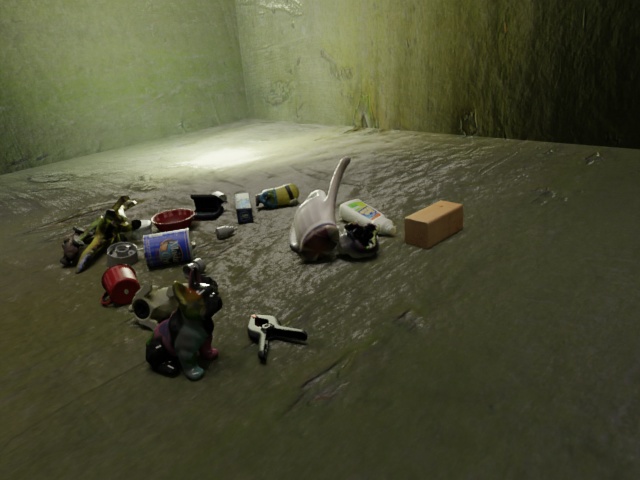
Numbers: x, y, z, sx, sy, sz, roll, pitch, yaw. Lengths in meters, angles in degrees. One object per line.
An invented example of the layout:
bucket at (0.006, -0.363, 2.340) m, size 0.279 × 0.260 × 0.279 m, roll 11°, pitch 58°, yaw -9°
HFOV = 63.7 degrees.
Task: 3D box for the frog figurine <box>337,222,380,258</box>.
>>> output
frog figurine at (0.113, 0.006, 1.604) m, size 0.138 × 0.123 × 0.157 m, roll -22°, pitch -10°, yaw -20°

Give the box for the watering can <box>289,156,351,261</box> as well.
watering can at (0.005, -0.080, 1.582) m, size 0.103 × 0.342 × 0.230 m, roll 20°, pitch 34°, yaw -31°

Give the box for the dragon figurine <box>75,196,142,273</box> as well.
dragon figurine at (-0.768, -0.023, 1.806) m, size 0.241 × 0.120 × 0.419 m, roll -16°, pitch 31°, yaw 39°
